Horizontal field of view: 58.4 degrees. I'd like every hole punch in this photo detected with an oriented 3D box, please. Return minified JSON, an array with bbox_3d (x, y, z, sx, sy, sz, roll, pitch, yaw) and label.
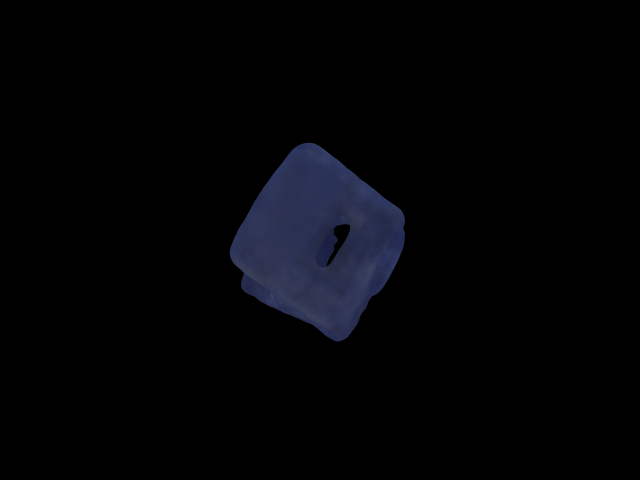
[{"bbox_3d":[0.004,0.001,0.400,0.101,0.091,0.109,26,69,11],"label":"hole punch"}]
